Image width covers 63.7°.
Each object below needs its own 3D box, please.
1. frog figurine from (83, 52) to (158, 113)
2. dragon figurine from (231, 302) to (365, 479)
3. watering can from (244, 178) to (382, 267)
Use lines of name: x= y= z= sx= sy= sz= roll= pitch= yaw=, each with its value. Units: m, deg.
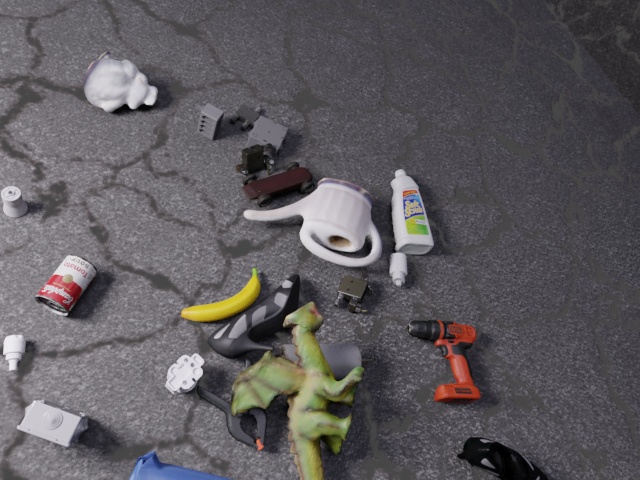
frog figurine: x=-0.487 y=-0.370 z=1.262 sx=0.159 sy=0.123 sz=0.138 roll=31 pitch=88 yaw=-13
dragon figurine: x=-0.054 y=0.324 z=0.994 sx=0.243 sy=0.121 sz=0.415 roll=19 pitch=77 yaw=1
watering can: x=0.004 y=-0.064 z=1.271 sx=0.347 sy=0.102 sz=0.229 roll=24 pitch=54 yaw=-8
